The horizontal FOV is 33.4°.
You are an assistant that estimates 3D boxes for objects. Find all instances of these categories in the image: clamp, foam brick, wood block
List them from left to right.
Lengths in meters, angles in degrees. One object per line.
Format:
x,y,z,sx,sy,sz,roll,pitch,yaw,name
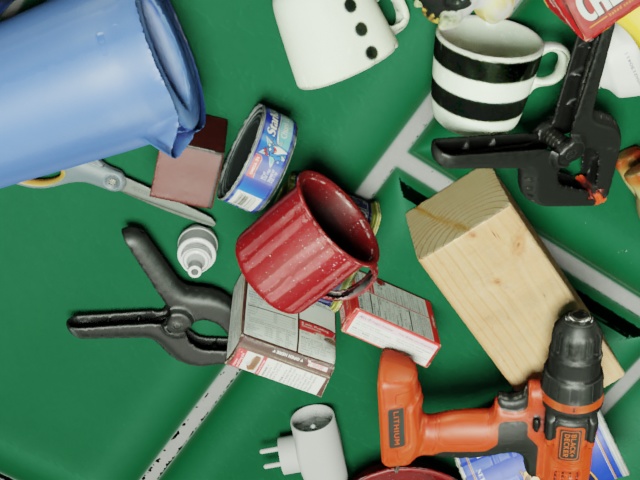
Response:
-0.129,0.058,0.960,0.171,0.039,0.120,18,120,-18,clamp
-0.106,-0.068,0.873,0.051,0.078,0.053,12,115,-8,foam brick
0.171,0.048,0.940,0.090,0.091,0.206,-32,115,13,wood block
0.180,-0.075,0.852,0.164,0.036,0.209,-36,144,4,clamp

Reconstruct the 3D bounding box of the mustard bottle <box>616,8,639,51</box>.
0.285,-0.145,0.796,0.096,0.058,0.191,-30,105,19,mustard bottle

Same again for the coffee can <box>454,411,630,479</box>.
0.207,0.201,1.014,0.140,0.103,0.102,-25,116,10,coffee can

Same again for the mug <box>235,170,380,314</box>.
-0.005,0.011,0.855,0.082,0.093,0.117,-39,126,23,mug

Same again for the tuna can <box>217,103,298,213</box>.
-0.051,-0.066,0.872,0.033,0.086,0.086,23,114,-16,tuna can

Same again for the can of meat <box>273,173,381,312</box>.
-0.006,0.001,0.926,0.084,0.057,0.102,20,114,-11,can of meat

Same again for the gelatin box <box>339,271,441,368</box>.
0.060,0.069,0.955,0.089,0.073,0.030,24,115,-15,gelatin box

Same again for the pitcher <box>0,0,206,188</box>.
-0.220,-0.119,0.810,0.243,0.149,0.145,-18,123,8,pitcher

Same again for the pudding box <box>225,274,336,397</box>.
-0.032,0.076,0.932,0.090,0.113,0.039,20,119,-12,pudding box

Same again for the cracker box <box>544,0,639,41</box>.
0.208,-0.232,0.726,0.164,0.213,0.072,-35,113,14,cracker box

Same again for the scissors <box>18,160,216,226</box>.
-0.180,-0.070,0.903,0.201,0.016,0.096,10,116,-8,scissors

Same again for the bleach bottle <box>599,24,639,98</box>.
0.308,-0.192,0.839,0.251,0.068,0.102,-27,112,14,bleach bottle

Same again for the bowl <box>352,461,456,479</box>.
0.080,0.276,1.073,0.162,0.055,0.162,-1,118,-2,bowl

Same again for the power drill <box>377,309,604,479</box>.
0.144,0.136,0.906,0.188,0.057,0.184,2,120,9,power drill
